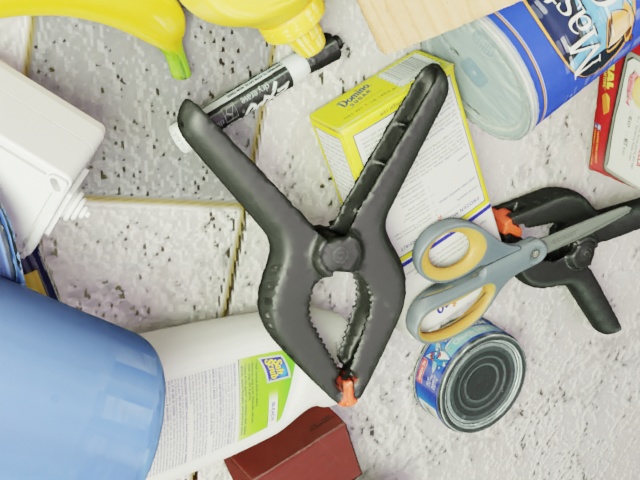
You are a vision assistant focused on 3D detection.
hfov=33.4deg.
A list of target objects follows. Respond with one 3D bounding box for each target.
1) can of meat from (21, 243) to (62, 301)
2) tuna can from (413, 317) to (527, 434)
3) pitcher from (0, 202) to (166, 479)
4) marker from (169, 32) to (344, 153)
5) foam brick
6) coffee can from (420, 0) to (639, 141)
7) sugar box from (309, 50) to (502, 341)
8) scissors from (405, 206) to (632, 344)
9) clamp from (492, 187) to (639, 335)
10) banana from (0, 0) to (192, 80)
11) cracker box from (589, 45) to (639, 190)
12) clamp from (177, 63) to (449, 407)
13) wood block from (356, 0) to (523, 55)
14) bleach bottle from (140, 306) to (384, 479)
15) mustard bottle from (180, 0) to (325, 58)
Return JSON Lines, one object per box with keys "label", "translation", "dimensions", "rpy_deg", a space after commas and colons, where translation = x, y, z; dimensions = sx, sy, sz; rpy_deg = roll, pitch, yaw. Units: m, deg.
{"label": "can of meat", "translation": [-0.190, 0.040, 0.577], "dimensions": [0.102, 0.058, 0.084], "rpy_deg": [-26, 123, -21]}
{"label": "tuna can", "translation": [0.114, 0.103, 0.809], "dimensions": [0.086, 0.034, 0.086], "rpy_deg": [-13, 116, -28]}
{"label": "pitcher", "translation": [-0.191, 0.047, 0.471], "dimensions": [0.242, 0.145, 0.149], "rpy_deg": [24, 119, -31]}
{"label": "marker", "translation": [-0.036, -0.091, 0.642], "dimensions": [0.121, 0.020, 0.020], "rpy_deg": [-34, 124, -16]}
{"label": "foam brick", "translation": [-0.020, 0.151, 0.733], "dimensions": [0.078, 0.053, 0.051], "rpy_deg": [-28, 123, -19]}
{"label": "coffee can", "translation": [0.148, -0.145, 0.683], "dimensions": [0.140, 0.103, 0.102], "rpy_deg": [-38, 125, -14]}
{"label": "sugar box", "translation": [0.064, -0.027, 0.717], "dimensions": [0.093, 0.048, 0.176], "rpy_deg": [-32, 127, -17]}
{"label": "scissors", "translation": [0.136, -0.003, 0.735], "dimensions": [0.201, 0.016, 0.096], "rpy_deg": [-35, 127, -16]}
{"label": "clamp", "translation": [0.194, 0.014, 0.819], "dimensions": [0.171, 0.039, 0.120], "rpy_deg": [6, 101, -27]}
{"label": "banana", "translation": [-0.147, -0.120, 0.548], "dimensions": [0.197, 0.037, 0.070], "rpy_deg": [0, 110, -32]}
{"label": "cracker box", "translation": [0.283, -0.097, 0.717], "dimensions": [0.072, 0.214, 0.164], "rpy_deg": [-11, 115, -26]}
{"label": "clamp", "translation": [-0.004, 0.001, 0.636], "dimensions": [0.164, 0.036, 0.210], "rpy_deg": [-4, 107, -20]}
{"label": "wood block", "translation": [0.032, -0.217, 0.569], "dimensions": [0.090, 0.091, 0.206], "rpy_deg": [-20, 126, 15]}
{"label": "bleach bottle", "translation": [-0.069, 0.101, 0.677], "dimensions": [0.250, 0.068, 0.102], "rpy_deg": [-10, 116, -31]}
{"label": "mustard bottle", "translation": [-0.051, -0.173, 0.571], "dimensions": [0.096, 0.058, 0.191], "rpy_deg": [-56, 130, -23]}
